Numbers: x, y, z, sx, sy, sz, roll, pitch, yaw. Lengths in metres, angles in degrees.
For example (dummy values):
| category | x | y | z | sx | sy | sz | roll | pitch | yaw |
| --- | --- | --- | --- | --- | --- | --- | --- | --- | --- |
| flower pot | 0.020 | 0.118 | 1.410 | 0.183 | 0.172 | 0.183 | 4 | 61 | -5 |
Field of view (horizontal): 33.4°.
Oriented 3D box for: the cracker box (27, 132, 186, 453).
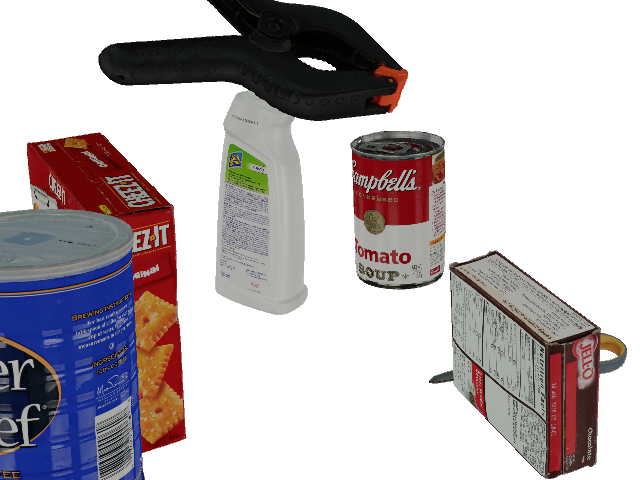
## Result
| category | x | y | z | sx | sy | sz | roll | pitch | yaw |
| --- | --- | --- | --- | --- | --- | --- | --- | --- | --- |
| cracker box | -0.171 | 0.041 | 0.860 | 0.072 | 0.214 | 0.164 | -14 | 32 | -27 |

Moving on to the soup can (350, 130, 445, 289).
| category | x | y | z | sx | sy | sz | roll | pitch | yaw |
| --- | --- | --- | --- | --- | --- | --- | --- | --- | --- |
| soup can | 0.057 | -0.023 | 0.784 | 0.068 | 0.102 | 0.068 | -2 | 21 | 1 |

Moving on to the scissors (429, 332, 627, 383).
| category | x | y | z | sx | sy | sz | roll | pitch | yaw |
| --- | --- | --- | --- | --- | --- | --- | --- | --- | --- |
| scissors | 0.165 | 0.087 | 0.903 | 0.201 | 0.016 | 0.096 | 1 | 31 | -21 |

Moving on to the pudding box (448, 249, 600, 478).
| category | x | y | z | sx | sy | sz | roll | pitch | yaw |
| --- | --- | --- | --- | --- | --- | --- | --- | --- | --- |
| pudding box | 0.116 | 0.069 | 0.620 | 0.039 | 0.090 | 0.114 | -14 | 27 | -19 |

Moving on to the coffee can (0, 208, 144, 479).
| category | x | y | z | sx | sy | sz | roll | pitch | yaw |
| --- | --- | --- | --- | --- | --- | --- | --- | --- | --- |
| coffee can | -0.143 | 0.064 | 0.542 | 0.103 | 0.140 | 0.103 | 0 | 17 | 0 |

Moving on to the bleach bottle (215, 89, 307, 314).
| category | x | y | z | sx | sy | sz | roll | pitch | yaw |
| --- | --- | --- | --- | --- | --- | --- | --- | --- | --- |
| bleach bottle | -0.057 | -0.053 | 1.118 | 0.103 | 0.251 | 0.068 | 17 | 27 | 25 |

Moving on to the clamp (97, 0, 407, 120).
| category | x | y | z | sx | sy | sz | roll | pitch | yaw |
| --- | --- | --- | --- | --- | --- | --- | --- | --- | --- |
| clamp | -0.038 | -0.108 | 0.616 | 0.171 | 0.120 | 0.039 | 25 | -29 | 9 |
